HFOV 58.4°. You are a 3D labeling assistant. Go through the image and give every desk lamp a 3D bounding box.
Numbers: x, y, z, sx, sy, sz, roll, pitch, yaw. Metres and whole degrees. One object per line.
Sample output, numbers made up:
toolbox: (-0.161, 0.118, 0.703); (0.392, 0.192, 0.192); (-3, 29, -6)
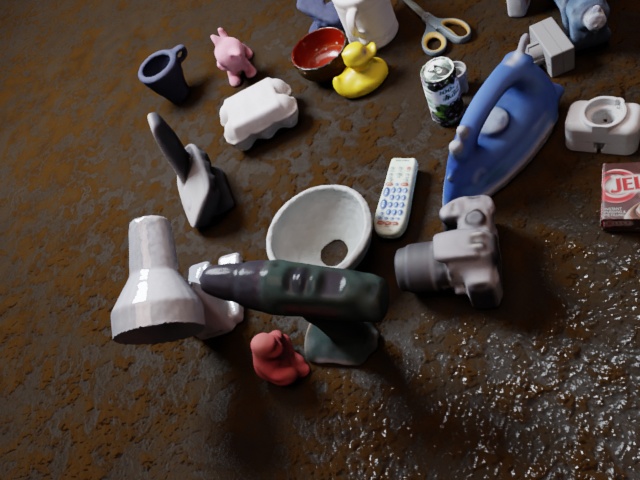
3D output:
desk lamp: (-0.205, 0.073, 0.831); (0.117, 0.214, 0.203); (-16, 55, 15)

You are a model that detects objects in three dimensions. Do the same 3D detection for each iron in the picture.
iron: (0.242, -0.165, 0.824); (0.118, 0.142, 0.258); (29, 75, 35)

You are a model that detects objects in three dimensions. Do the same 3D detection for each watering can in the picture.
watering can: (0.070, -0.458, 1.051); (0.100, 0.195, 0.172); (-20, 54, 12)

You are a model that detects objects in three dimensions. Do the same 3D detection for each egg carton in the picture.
egg carton: (-0.115, -0.238, 1.075); (0.150, 0.070, 0.107); (-27, 53, 7)

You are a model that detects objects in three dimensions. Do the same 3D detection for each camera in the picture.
camera: (0.170, 0.015, 0.770); (0.136, 0.101, 0.143); (-7, 58, 20)

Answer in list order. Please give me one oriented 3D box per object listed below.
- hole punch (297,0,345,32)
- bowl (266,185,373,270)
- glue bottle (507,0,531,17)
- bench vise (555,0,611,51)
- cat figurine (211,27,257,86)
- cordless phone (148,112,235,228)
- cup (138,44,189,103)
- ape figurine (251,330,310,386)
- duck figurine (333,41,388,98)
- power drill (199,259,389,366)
hole punch: (0.022, -0.474, 1.148); (0.100, 0.091, 0.109); (16, 68, 31)
bowl: (0.008, 0.003, 0.867); (0.167, 0.075, 0.167); (-11, 56, 18)
glue bottle: (0.326, -0.464, 0.953); (0.037, 0.174, 0.078); (4, 62, 26)
bench vise: (0.396, -0.415, 0.862); (0.121, 0.220, 0.207); (-30, 53, 5)
cat figurine: (-0.182, -0.383, 1.166); (0.067, 0.118, 0.127); (-25, 53, 8)
cordless phone: (-0.237, -0.121, 0.985); (0.094, 0.186, 0.147); (-33, 52, 2)
cup: (-0.313, -0.349, 1.218); (0.118, 0.095, 0.091); (-46, 53, -8)
ape figurine: (-0.064, 0.158, 0.792); (0.076, 0.092, 0.078); (-11, 57, 18)
duck figurine: (0.065, -0.314, 1.032); (0.104, 0.086, 0.077); (-30, 53, 4)
power drill: (-0.013, 0.092, 0.737); (0.229, 0.209, 0.075); (-2, 59, 23)
